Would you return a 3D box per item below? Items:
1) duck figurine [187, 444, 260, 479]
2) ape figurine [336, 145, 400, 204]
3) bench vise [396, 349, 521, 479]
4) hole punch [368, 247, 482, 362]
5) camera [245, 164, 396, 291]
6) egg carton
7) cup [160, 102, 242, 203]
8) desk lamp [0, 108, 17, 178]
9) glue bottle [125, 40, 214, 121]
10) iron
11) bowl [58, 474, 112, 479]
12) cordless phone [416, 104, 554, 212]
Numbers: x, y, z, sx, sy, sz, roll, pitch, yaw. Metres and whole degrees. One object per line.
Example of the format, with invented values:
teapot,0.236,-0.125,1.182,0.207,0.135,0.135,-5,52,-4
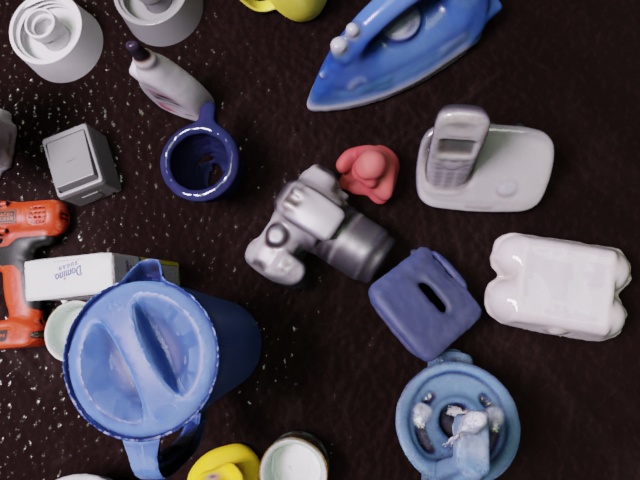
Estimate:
duck figurine,-0.118,0.280,0.635,0.104,0.086,0.077,-43,80,-1
ape figurine,0.058,-0.081,0.662,0.076,0.092,0.078,-31,80,2
bench vise,0.145,0.215,0.548,0.121,0.220,0.207,-17,81,4
hole punch,0.116,0.067,0.636,0.101,0.091,0.108,-41,80,0
camera,0.006,0.002,0.652,0.136,0.101,0.143,33,87,10
egg carton,0.261,0.052,0.633,0.150,0.069,0.107,8,83,7
cup,-0.129,-0.095,0.682,0.091,0.095,0.118,4,83,7
desk lamp,-0.450,-0.135,0.662,0.203,0.213,0.118,7,83,7
glue bottle,-0.182,-0.187,0.661,0.078,0.173,0.037,17,84,9
iron,0.084,-0.247,0.656,0.258,0.141,0.118,-36,80,1
bowl,-0.256,0.344,0.647,0.167,0.075,0.167,-1,82,6
cordless phone,0.178,-0.090,0.603,0.147,0.185,0.094,1,82,7
